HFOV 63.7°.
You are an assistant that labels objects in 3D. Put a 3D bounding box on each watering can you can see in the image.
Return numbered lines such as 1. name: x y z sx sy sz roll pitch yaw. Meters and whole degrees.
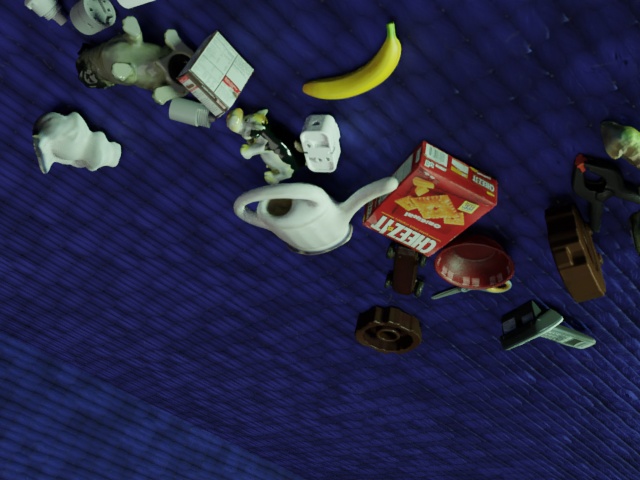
1. watering can: 0.003 -0.051 1.011 0.347 0.106 0.221 -3 156 23

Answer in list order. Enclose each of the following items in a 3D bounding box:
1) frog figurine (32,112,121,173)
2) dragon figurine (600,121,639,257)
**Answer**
1. frog figurine: -0.502 -0.204 1.068 0.160 0.125 0.134 -11 140 -25
2. dragon figurine: 0.543 -0.009 0.757 0.244 0.415 0.120 -16 165 -21
